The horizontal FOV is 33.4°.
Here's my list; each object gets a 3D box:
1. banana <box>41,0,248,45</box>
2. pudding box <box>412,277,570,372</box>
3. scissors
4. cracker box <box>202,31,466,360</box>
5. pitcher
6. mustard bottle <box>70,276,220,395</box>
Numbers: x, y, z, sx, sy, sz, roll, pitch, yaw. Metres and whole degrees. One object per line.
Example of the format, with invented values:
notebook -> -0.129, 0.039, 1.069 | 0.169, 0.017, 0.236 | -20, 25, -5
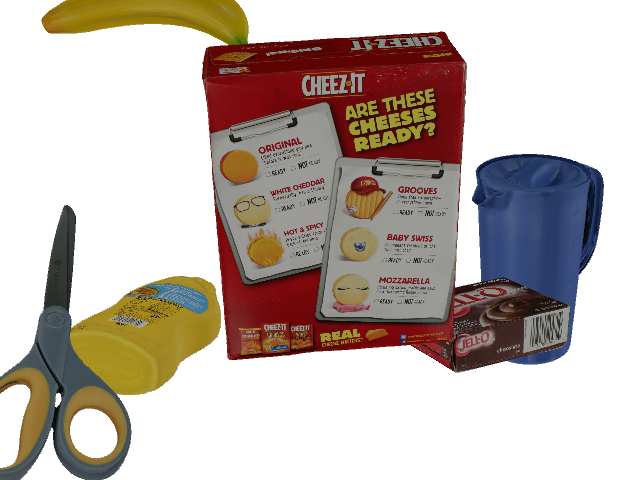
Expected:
banana -> -0.143, -0.197, 0.924 | 0.198, 0.037, 0.069 | 10, 48, 15
pudding box -> 0.129, 0.066, 0.861 | 0.113, 0.039, 0.090 | -8, 18, -26
scissors -> -0.142, 0.062, 0.634 | 0.096, 0.201, 0.016 | 19, -44, -4
cracker box -> 0.010, -0.028, 0.728 | 0.164, 0.214, 0.072 | -4, 30, -4
pitcher -> 0.265, 0.021, 1.305 | 0.149, 0.243, 0.145 | 3, 25, 14
mustard bottle -> -0.146, 0.076, 0.980 | 0.096, 0.058, 0.191 | 10, 20, 19
